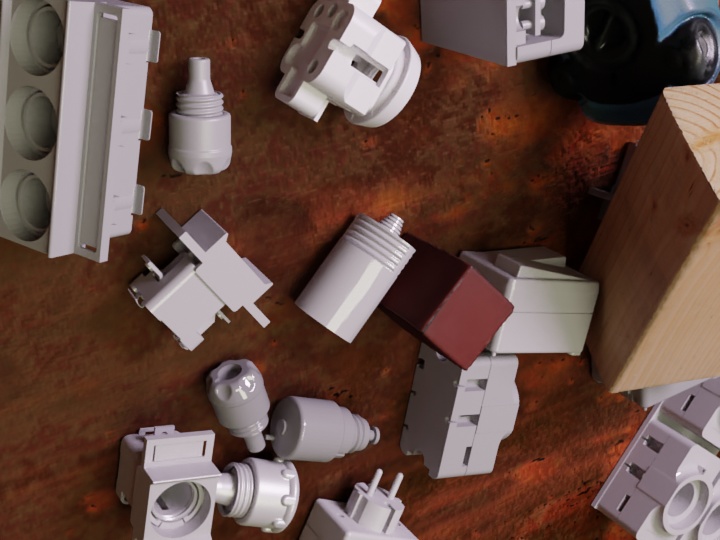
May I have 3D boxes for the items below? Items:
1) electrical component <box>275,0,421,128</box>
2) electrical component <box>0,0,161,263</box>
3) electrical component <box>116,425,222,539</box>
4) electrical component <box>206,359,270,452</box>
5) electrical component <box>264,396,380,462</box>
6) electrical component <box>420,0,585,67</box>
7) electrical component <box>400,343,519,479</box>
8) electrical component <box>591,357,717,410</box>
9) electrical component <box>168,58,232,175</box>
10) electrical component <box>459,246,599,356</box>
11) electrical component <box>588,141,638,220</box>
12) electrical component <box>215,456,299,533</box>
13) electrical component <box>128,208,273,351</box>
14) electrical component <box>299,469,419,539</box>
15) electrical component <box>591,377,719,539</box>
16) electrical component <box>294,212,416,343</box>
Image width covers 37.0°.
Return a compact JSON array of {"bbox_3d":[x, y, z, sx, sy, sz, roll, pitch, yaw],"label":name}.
[{"bbox_3d":[-0.003,-0.117,0.611,0.057,0.058,0.078,28,93,-33],"label":"electrical component"},{"bbox_3d":[-0.142,-0.074,0.535,0.063,0.079,0.121,-19,123,-58],"label":"electrical component"},{"bbox_3d":[-0.116,0.128,0.637,0.042,0.064,0.081,0,109,-31],"label":"electrical component"},{"bbox_3d":[-0.072,0.087,0.666,0.035,0.035,0.061,-27,123,-20],"label":"electrical component"},{"bbox_3d":[-0.022,0.105,0.700,0.078,0.040,0.040,11,103,-34],"label":"electrical component"},{"bbox_3d":[0.081,-0.201,0.608,0.062,0.089,0.150,-16,117,-25],"label":"electrical component"},{"bbox_3d":[0.071,0.093,0.746,0.056,0.050,0.089,1,109,-32],"label":"electrical component"},{"bbox_3d":[0.220,0.057,0.815,0.096,0.062,0.061,-19,118,-24],"label":"electrical component"},{"bbox_3d":[-0.087,-0.084,0.586,0.035,0.035,0.061,-8,111,-29],"label":"electrical component"},{"bbox_3d":[0.116,0.019,0.736,0.096,0.062,0.061,2,108,-32],"label":"electrical component"},{"bbox_3d":[0.211,-0.058,0.776,0.081,0.042,0.063,10,101,-34],"label":"electrical component"},{"bbox_3d":[-0.073,0.140,0.682,0.062,0.048,0.048,13,102,-28],"label":"electrical component"},{"bbox_3d":[-0.093,0.008,0.616,0.064,0.042,0.081,-43,125,-5],"label":"electrical component"},{"bbox_3d":[0.006,0.172,0.740,0.066,0.047,0.076,18,99,-35],"label":"electrical component"},{"bbox_3d":[0.292,0.148,0.897,0.105,0.060,0.186,31,91,-36],"label":"electrical component"},{"bbox_3d":[0.000,0.000,0.668,0.043,0.043,0.081,36,88,-36],"label":"electrical component"}]
